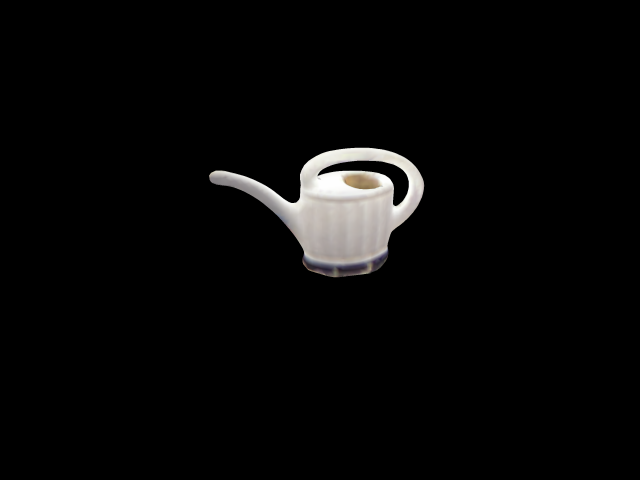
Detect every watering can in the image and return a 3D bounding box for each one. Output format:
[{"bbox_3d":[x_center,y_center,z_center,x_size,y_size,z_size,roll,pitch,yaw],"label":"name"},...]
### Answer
[{"bbox_3d":[0.003,-0.043,0.850,0.348,0.220,0.106,-6,29,-10],"label":"watering can"}]
